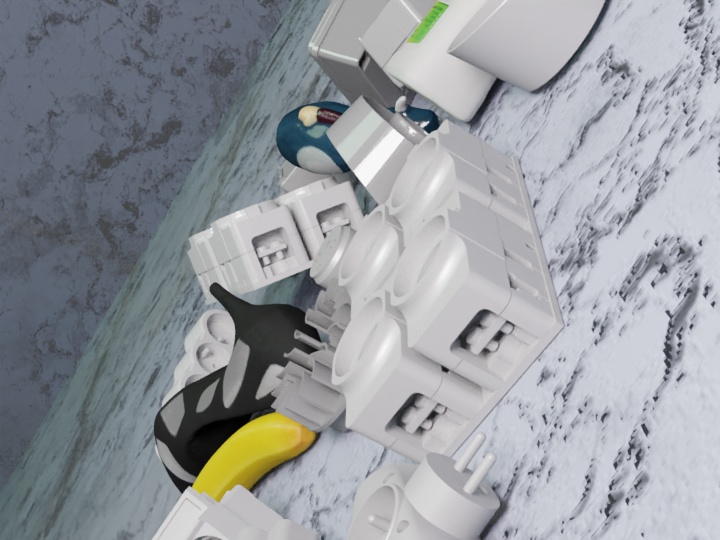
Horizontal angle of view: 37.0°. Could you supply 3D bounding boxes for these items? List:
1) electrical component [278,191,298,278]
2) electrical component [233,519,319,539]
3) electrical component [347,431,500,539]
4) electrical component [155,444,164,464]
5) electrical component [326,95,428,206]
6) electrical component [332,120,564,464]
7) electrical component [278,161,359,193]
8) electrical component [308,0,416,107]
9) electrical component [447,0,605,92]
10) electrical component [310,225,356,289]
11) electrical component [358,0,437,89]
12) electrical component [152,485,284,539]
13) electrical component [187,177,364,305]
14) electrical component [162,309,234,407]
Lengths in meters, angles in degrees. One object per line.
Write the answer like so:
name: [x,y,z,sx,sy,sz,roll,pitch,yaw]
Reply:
electrical component: [-0.079,-0.024,1.055,0.076,0.047,0.065,-48,19,40]
electrical component: [-0.053,0.180,0.571,0.078,0.058,0.057,-54,14,26]
electrical component: [0.032,0.104,0.451,0.079,0.044,0.077,-57,15,11]
electrical component: [-0.152,0.154,0.977,0.062,0.048,0.048,-52,16,7]
electrical component: [0.021,-0.066,0.709,0.064,0.099,0.099,-51,17,12]
electrical component: [0.040,0.004,0.579,0.105,0.060,0.186,-54,16,25]
electrical component: [-0.025,-0.104,1.008,0.096,0.061,0.061,-49,17,13]
electrical component: [0.019,-0.203,0.937,0.108,0.056,0.109,-63,-30,-9]
electrical component: [0.104,-0.161,0.661,0.099,0.064,0.099,-54,16,24]
electrical component: [0.000,0.000,0.729,0.045,0.055,0.045,-54,16,24]
electrical component: [0.059,-0.193,0.862,0.096,0.061,0.061,-35,-7,-42]
electrical component: [-0.101,0.199,0.678,0.121,0.079,0.063,-55,-6,20]
electrical component: [-0.074,-0.023,0.903,0.105,0.060,0.186,-22,2,-20]
electrical component: [-0.161,0.109,1.069,0.073,0.052,0.138,-49,19,37]
